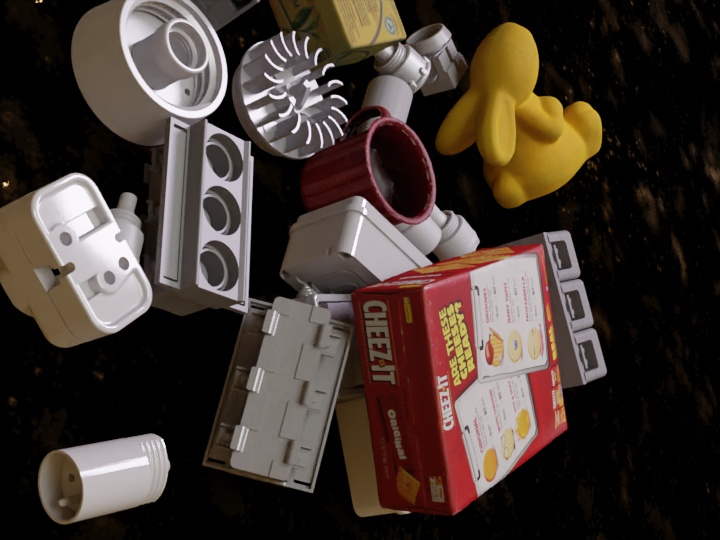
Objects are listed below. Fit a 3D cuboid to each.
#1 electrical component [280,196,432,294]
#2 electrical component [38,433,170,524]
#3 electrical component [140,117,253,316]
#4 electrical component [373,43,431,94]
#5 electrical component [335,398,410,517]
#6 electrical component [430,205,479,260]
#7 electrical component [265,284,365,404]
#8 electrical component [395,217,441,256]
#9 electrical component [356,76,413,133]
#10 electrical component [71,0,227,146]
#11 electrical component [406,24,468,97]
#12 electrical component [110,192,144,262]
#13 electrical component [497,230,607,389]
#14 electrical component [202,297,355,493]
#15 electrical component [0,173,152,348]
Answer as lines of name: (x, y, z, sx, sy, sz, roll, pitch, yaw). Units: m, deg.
electrical component: (0.000, 0.000, 0.870, 0.113, 0.078, 0.057, 42, 47, -35)
electrical component: (-0.150, 0.126, 0.658, 0.081, 0.043, 0.043, -2, 77, -52)
electrical component: (-0.116, -0.034, 0.750, 0.079, 0.063, 0.121, 24, 58, -45)
electrical component: (0.033, -0.197, 1.021, 0.062, 0.048, 0.048, 37, 49, -29)
electrical component: (0.031, 0.138, 0.872, 0.078, 0.057, 0.113, 1, 76, -52)
electrical component: (0.081, -0.036, 1.017, 0.062, 0.043, 0.043, 48, 43, -27)
electrical component: (-0.027, 0.055, 0.828, 0.062, 0.061, 0.096, 2, 75, -52)
electrical component: (0.040, -0.044, 0.971, 0.078, 0.040, 0.040, 47, 44, -29)
electrical component: (0.019, -0.133, 0.978, 0.043, 0.043, 0.081, 43, 46, -33)
electrical component: (-0.142, -0.149, 0.764, 0.108, 0.060, 0.108, 24, 58, -45)
electrical component: (0.076, -0.213, 1.081, 0.055, 0.048, 0.066, 61, 38, -27)
electrical component: (-0.160, -0.024, 0.714, 0.035, 0.035, 0.061, 37, 47, -38)
electrical component: (0.178, 0.044, 1.069, 0.062, 0.089, 0.150, -8, 82, -53)
electrical component: (-0.055, 0.084, 0.744, 0.079, 0.063, 0.121, 15, 76, -2)
electrical component: (-0.180, -0.004, 0.658, 0.054, 0.059, 0.095, -41, 109, -50)
